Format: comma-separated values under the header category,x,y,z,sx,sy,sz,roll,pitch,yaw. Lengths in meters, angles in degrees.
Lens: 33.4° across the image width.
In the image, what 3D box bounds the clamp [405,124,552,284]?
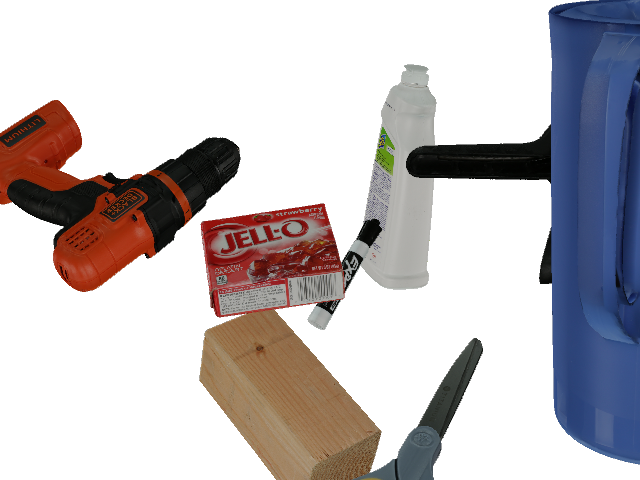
category,x,y,z,sx,sy,sz,roll,pitch,yaw
clamp,0.193,-0.048,0.809,0.209,0.036,0.165,-20,46,-18

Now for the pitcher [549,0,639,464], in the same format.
category,x,y,z,sx,sy,sz,roll,pitch,yaw
pitcher,0.178,-0.005,0.563,0.149,0.243,0.145,-4,18,-10

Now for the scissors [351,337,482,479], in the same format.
category,x,y,z,sx,sy,sz,roll,pitch,yaw
scissors,0.067,0.124,0.574,0.096,0.016,0.201,25,45,33

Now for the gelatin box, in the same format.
category,x,y,z,sx,sy,sz,roll,pitch,yaw
gelatin box,-0.033,0.012,0.720,0.089,0.030,0.073,-8,40,-6

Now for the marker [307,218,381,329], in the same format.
category,x,y,z,sx,sy,sz,roll,pitch,yaw
marker,0.025,0.030,1.022,0.020,0.121,0.020,28,-18,9

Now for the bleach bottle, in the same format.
category,x,y,z,sx,sy,sz,roll,pitch,yaw
bleach bottle,0.098,-0.076,1.243,0.068,0.251,0.103,-2,23,-22

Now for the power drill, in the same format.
category,x,y,z,sx,sy,sz,roll,pitch,yaw
power drill,-0.184,-0.054,0.893,0.188,0.057,0.184,28,53,34

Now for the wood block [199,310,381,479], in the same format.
category,x,y,z,sx,sy,sz,roll,pitch,yaw
wood block,-0.037,0.178,1.157,0.090,0.090,0.206,-21,50,-31
